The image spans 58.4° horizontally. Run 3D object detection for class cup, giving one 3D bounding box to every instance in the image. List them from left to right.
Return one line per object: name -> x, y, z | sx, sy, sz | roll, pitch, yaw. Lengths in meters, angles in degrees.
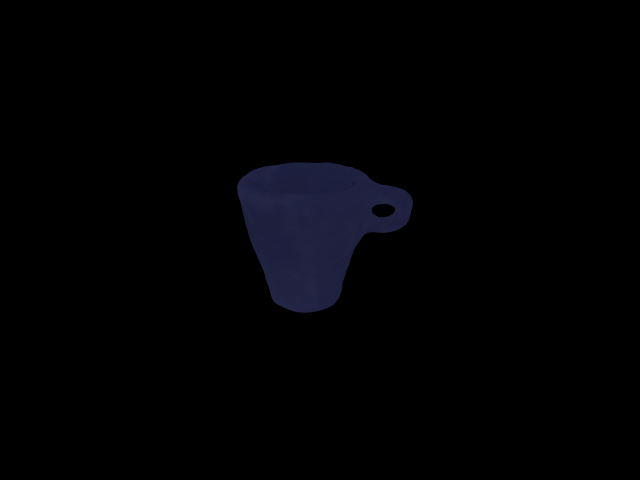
cup -> 0.004, 0.001, 0.400 | 0.117, 0.095, 0.092 | 4, 24, 10
